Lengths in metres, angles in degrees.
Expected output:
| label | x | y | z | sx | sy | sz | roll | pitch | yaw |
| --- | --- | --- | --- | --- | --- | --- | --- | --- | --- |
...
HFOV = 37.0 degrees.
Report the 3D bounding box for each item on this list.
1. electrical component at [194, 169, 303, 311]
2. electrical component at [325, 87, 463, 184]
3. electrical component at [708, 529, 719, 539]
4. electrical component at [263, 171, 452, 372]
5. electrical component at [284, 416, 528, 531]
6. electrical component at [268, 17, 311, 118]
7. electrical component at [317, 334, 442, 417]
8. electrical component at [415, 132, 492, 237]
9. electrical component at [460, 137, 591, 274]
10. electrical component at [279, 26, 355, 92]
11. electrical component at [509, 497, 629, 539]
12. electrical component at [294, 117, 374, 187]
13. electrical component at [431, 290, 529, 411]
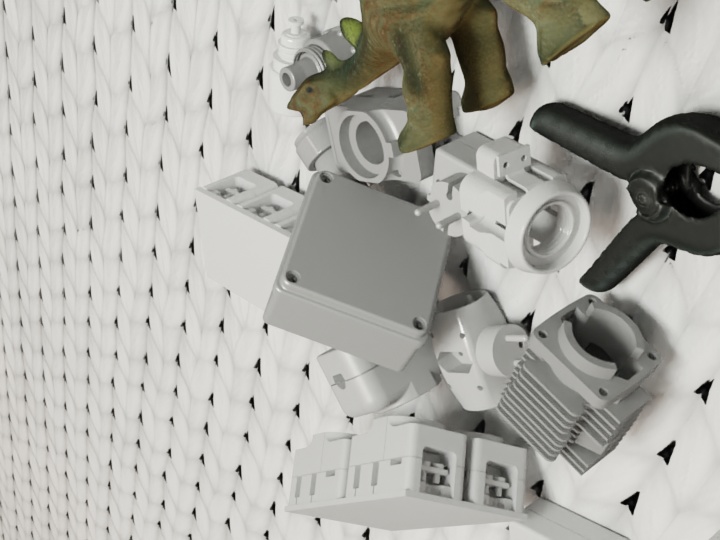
| label | x | y | z | sx | sy | sz | roll | pitch | yaw |
| --- | --- | --- | --- | --- | --- | --- | --- | --- | --- |
| electrical component | -0.066 | -0.017 | 0.902 | 0.150 | 0.062 | 0.089 | 27 | 132 | 41 |
| electrical component | 0.021 | -0.093 | 0.741 | 0.089 | 0.056 | 0.050 | 14 | 123 | 48 |
| electrical component | 0.236 | 0.209 | 0.661 | 0.050 | 0.056 | 0.089 | 17 | 125 | 47 |
| electrical component | 0.000 | 0.000 | 0.752 | 0.109 | 0.108 | 0.056 | 21 | 144 | -6 |
| electrical component | 0.032 | 0.162 | 0.841 | 0.186 | 0.105 | 0.060 | -26 | 53 | 56 |
| electrical component | -0.049 | -0.152 | 0.808 | 0.040 | 0.040 | 0.078 | 36 | 138 | 34 |
| electrical component | 0.023 | 0.070 | 0.813 | 0.054 | 0.095 | 0.059 | -27 | 90 | 56 |
| electrical component | 0.070 | -0.045 | 0.691 | 0.066 | 0.077 | 0.047 | 35 | 137 | 35 |
| electrical component | 0.098 | -0.032 | 0.632 | 0.057 | 0.058 | 0.078 | 39 | 145 | 50 |
| electrical component | -0.028 | -0.144 | 0.767 | 0.048 | 0.062 | 0.048 | 31 | 135 | 38 |
| electrical component | 0.139 | 0.214 | 0.775 | 0.083 | 0.076 | 0.047 | 19 | 125 | 47 |
| electrical component | -0.018 | -0.083 | 0.810 | 0.055 | 0.045 | 0.045 | 56 | 145 | 11 |
| electrical component | 0.093 | 0.056 | 0.758 | 0.079 | 0.043 | 0.077 | -5 | 108 | 54 |
